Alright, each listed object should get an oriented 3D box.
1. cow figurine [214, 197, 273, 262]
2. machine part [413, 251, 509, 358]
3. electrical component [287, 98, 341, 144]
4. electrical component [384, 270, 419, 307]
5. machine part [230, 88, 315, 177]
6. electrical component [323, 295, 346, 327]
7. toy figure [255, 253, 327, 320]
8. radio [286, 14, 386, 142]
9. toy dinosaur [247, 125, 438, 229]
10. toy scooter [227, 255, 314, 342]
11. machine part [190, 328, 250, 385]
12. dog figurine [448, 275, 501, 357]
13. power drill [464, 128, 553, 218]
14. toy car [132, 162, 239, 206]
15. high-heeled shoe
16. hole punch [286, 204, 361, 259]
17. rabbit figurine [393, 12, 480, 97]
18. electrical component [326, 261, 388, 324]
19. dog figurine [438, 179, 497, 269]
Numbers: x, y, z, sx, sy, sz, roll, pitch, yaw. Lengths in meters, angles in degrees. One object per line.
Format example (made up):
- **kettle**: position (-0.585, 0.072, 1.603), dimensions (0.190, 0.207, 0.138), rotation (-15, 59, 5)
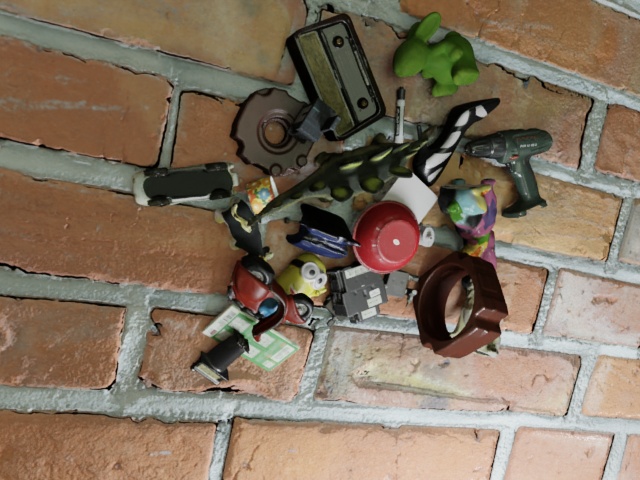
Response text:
- **cow figurine**: position (-0.142, -0.001, 1.076), dimensions (0.068, 0.098, 0.167), rotation (-32, 108, -18)
- **machine part**: position (0.306, 0.144, 1.186), dimensions (0.087, 0.201, 0.201), rotation (18, 137, -28)
- **electrical component**: position (-0.010, -0.224, 1.016), dimensions (0.047, 0.119, 0.075), rotation (34, 85, -21)
- **electrical component**: position (0.178, 0.107, 1.234), dimensions (0.102, 0.045, 0.078), rotation (19, 94, -21)
- **machine part**: position (-0.090, -0.216, 1.080), dimensions (0.179, 0.056, 0.179), rotation (-3, 99, -19)
- **electrical component**: position (0.038, 0.147, 1.203), dimensions (0.063, 0.021, 0.094), rotation (45, 78, -20)
- **toy figure**: position (-0.066, 0.101, 1.130), dimensions (0.180, 0.089, 0.082), rotation (-42, 141, 2)
- **radio**: position (0.036, -0.328, 1.095), dimensions (0.131, 0.073, 0.229), rotation (-28, 108, -13)
- **toy dinosaur**: position (0.054, -0.131, 1.070), dimensions (0.471, 0.199, 0.105), rotation (-28, 104, -15)
- **toy scooter**: position (-0.114, 0.124, 1.047), dimensions (0.184, 0.075, 0.135), rotation (41, 99, -14)
- **machine part**: position (-0.200, 0.244, 1.111), dimensions (0.084, 0.039, 0.139), rotation (41, 111, -14)
- **dog figurine**: position (0.397, 0.174, 1.304), dimensions (0.172, 0.121, 0.190), rotation (46, 61, -53)
- **power drill**: position (0.454, -0.159, 1.275), dimensions (0.232, 0.086, 0.207), rotation (-19, 97, -18)
- **toy car**: position (-0.257, -0.108, 1.041), dimensions (0.202, 0.056, 0.073), rotation (-8, 96, -19)
- **high-heeled shoe**: position (0.316, -0.222, 1.212), dimensions (0.249, 0.086, 0.145), rotation (-22, 109, -10)
- **hole punch**: position (-0.002, -0.003, 1.115), dimensions (0.142, 0.116, 0.092), rotation (22, 110, -22)
- **rabbit figurine**: position (0.234, -0.390, 1.130), dimensions (0.170, 0.121, 0.159), rotation (-4, 94, -22)
- **electrical component**: position (0.083, 0.114, 1.179), dimensions (0.115, 0.058, 0.134), rotation (-14, 94, -26)
- **dog figurine**: position (0.345, -0.026, 1.218), dimensions (0.191, 0.109, 0.219), rotation (-27, 112, -55)
